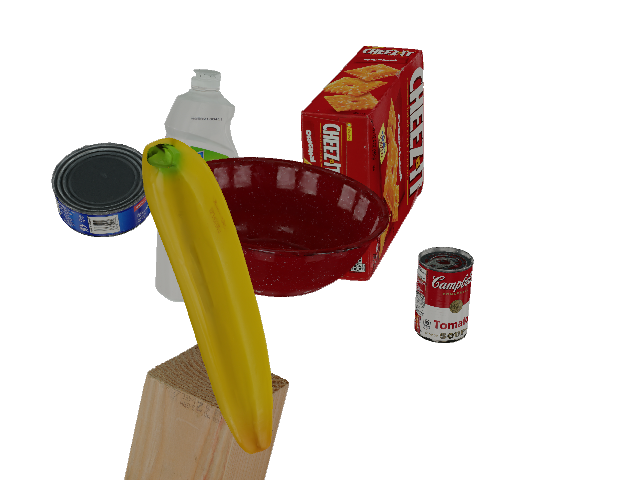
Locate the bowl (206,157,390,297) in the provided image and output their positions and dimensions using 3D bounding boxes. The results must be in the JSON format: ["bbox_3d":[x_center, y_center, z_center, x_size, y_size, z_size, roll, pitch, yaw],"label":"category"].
[{"bbox_3d":[-0.033,-0.005,0.766,0.162,0.055,0.162,6,25,-3],"label":"bowl"}]

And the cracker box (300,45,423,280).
[{"bbox_3d":[0.047,-0.081,1.034,0.072,0.164,0.213,7,27,17],"label":"cracker box"}]

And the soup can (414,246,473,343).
[{"bbox_3d":[0.152,0.068,1.327,0.068,0.102,0.068,1,24,-1],"label":"soup can"}]

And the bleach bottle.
[{"bbox_3d":[-0.126,-0.061,1.174,0.102,0.251,0.068,-4,19,-31],"label":"bleach bottle"}]

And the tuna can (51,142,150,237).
[{"bbox_3d":[-0.188,-0.044,0.928,0.086,0.086,0.034,0,-41,-2],"label":"tuna can"}]

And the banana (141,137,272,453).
[{"bbox_3d":[-0.059,0.022,0.552,0.037,0.198,0.069,-9,34,11],"label":"banana"}]

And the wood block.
[{"bbox_3d":[-0.106,0.204,0.896,0.090,0.206,0.090,22,21,20],"label":"wood block"}]
